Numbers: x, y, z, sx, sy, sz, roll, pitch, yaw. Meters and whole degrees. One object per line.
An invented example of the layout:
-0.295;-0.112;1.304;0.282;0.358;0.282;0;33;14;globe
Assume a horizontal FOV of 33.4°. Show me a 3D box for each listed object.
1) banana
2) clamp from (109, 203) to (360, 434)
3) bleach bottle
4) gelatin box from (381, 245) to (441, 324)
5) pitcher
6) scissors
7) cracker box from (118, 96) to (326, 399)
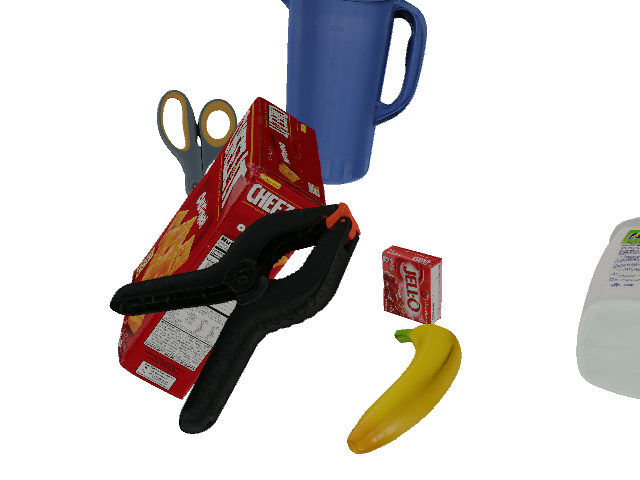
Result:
0.076;0.111;0.854;0.070;0.037;0.197;-30;8;24;banana
-0.045;0.043;0.680;0.171;0.120;0.039;-30;-28;5;clamp
0.244;0.030;0.744;0.103;0.068;0.250;9;21;20;bleach bottle
0.116;0.057;1.355;0.073;0.089;0.030;17;33;34;gelatin box
0.028;-0.195;1.311;0.144;0.243;0.149;-9;29;-27;pitcher
-0.119;-0.068;1.145;0.096;0.202;0.016;-16;-4;-21;scissors
-0.086;0.002;0.903;0.072;0.214;0.164;30;21;-18;cracker box
